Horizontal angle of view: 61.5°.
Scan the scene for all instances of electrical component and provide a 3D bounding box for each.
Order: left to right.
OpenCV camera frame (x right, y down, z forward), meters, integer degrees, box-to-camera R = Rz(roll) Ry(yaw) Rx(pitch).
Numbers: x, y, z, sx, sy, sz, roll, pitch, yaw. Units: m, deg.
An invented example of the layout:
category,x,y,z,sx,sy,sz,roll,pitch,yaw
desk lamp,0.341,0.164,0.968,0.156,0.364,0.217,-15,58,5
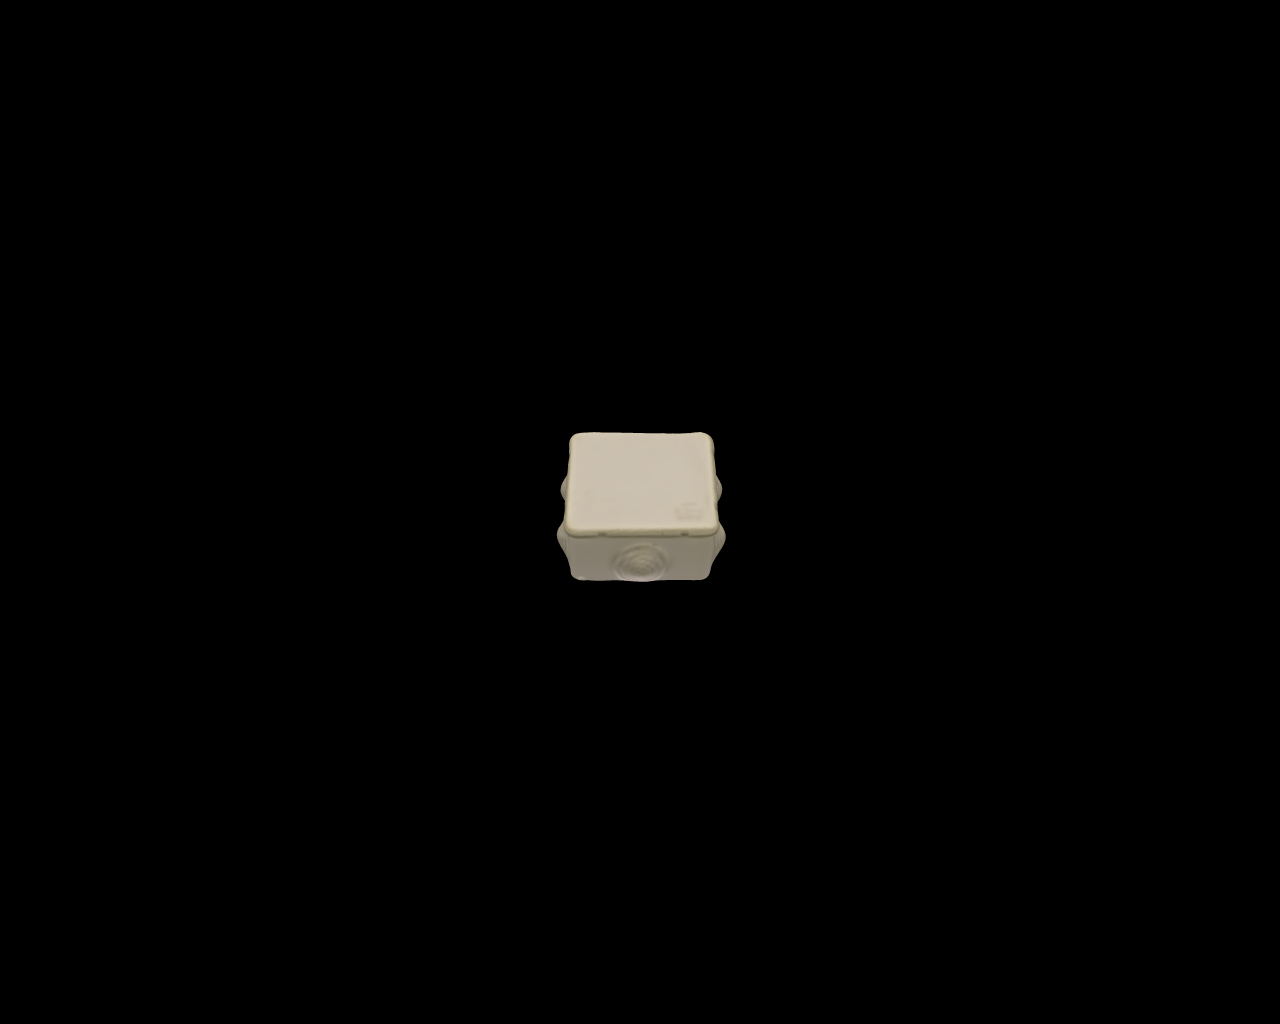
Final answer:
category,x,y,z,sx,sy,sz,roll,pitch,yaw
electrical component,0.001,-0.003,0.650,0.100,0.048,0.100,0,44,0
